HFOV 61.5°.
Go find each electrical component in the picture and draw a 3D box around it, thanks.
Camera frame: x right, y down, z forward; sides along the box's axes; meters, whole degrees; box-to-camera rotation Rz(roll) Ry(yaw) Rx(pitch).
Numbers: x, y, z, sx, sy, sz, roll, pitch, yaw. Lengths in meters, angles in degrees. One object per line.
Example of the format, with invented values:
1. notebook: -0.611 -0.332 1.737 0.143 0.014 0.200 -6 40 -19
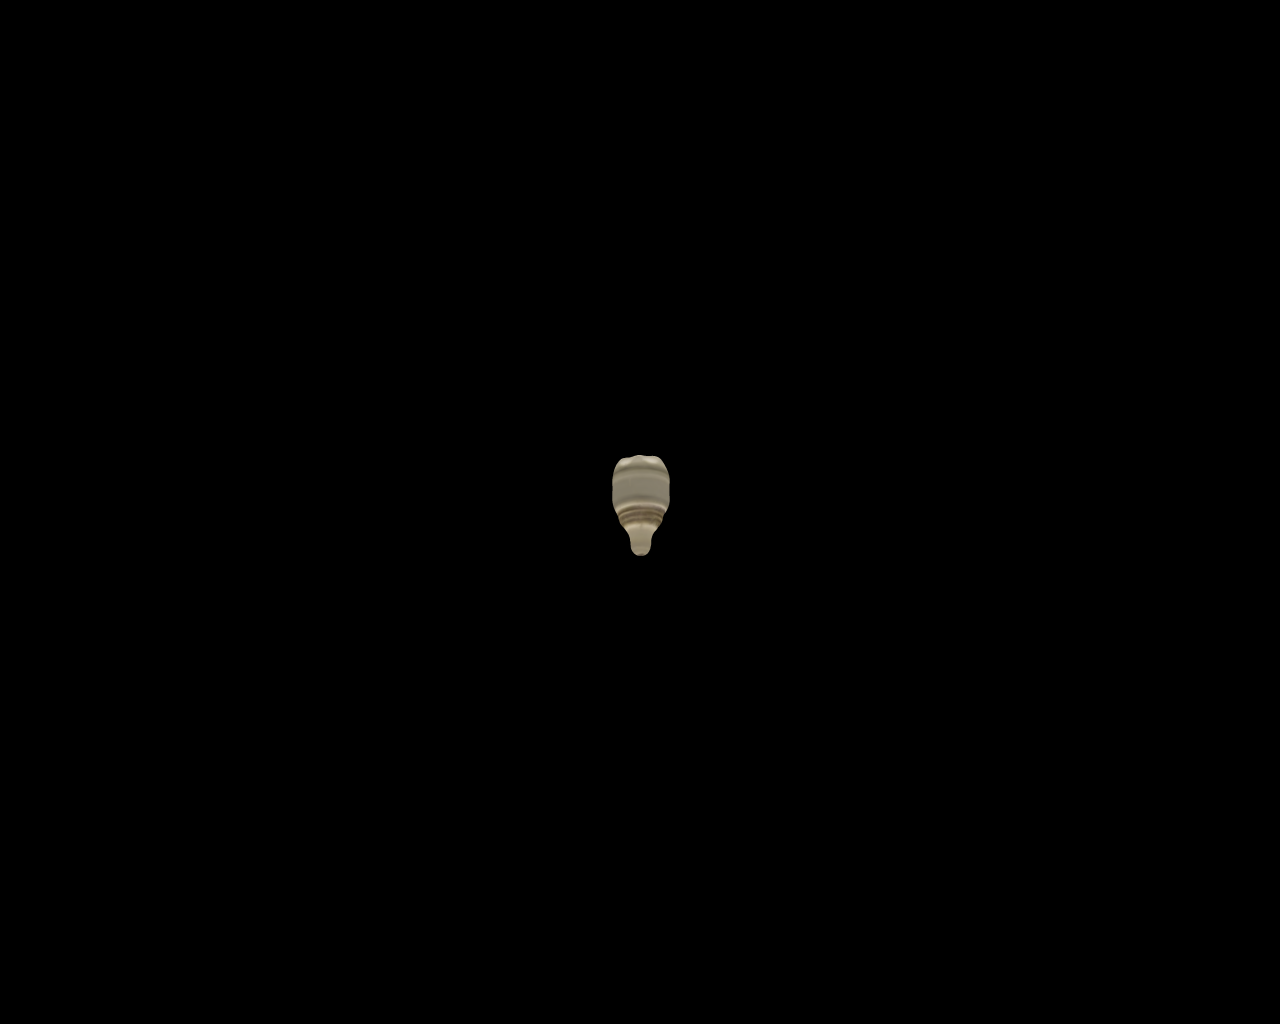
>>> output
1. electrical component: 0.001 -0.003 0.650 0.035 0.061 0.035 0 -19 0
